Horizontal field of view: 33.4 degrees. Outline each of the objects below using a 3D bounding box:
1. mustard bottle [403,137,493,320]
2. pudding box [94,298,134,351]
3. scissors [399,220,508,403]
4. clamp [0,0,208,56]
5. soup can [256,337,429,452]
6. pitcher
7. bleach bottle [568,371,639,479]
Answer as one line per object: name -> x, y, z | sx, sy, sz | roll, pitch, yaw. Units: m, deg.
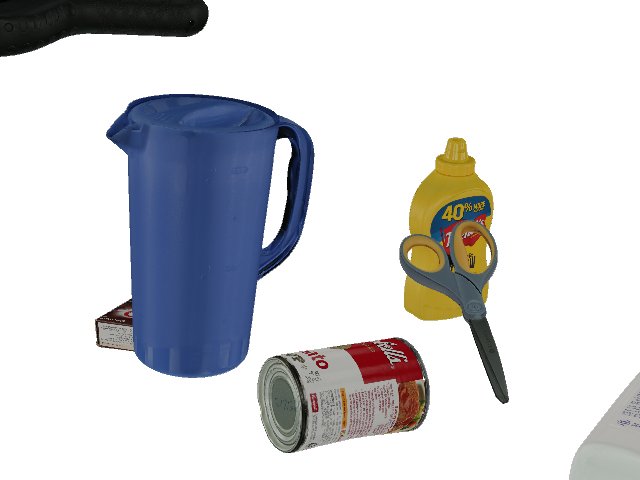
mustard bottle -> 0.138, -0.015, 1.127 | 0.096, 0.192, 0.058 | -11, 24, -27
pudding box -> -0.196, 0.102, 1.263 | 0.114, 0.039, 0.090 | 3, 14, 18
scissors -> 0.111, 0.054, 0.904 | 0.096, 0.016, 0.201 | 3, 44, 7
clamp -> -0.166, -0.144, 0.631 | 0.171, 0.039, 0.120 | -11, 31, -29
soup can -> 0.015, 0.107, 0.744 | 0.102, 0.068, 0.069 | -5, 2, -30
pitcher -> -0.101, -0.005, 0.965 | 0.149, 0.243, 0.144 | 12, 22, 17
bleach bottle -> 0.241, 0.101, 0.639 | 0.103, 0.068, 0.250 | 18, 29, 31
